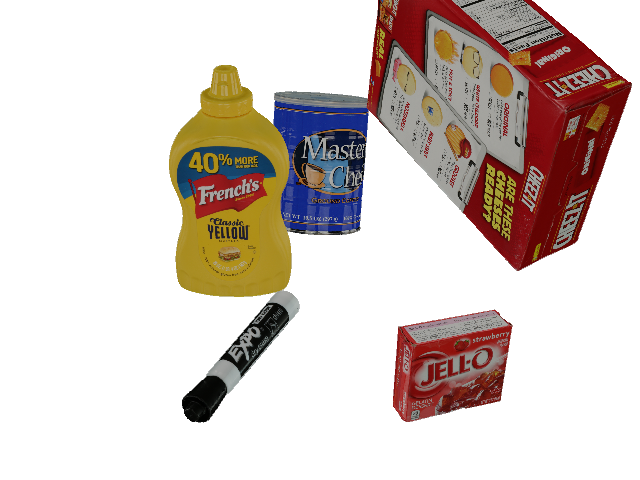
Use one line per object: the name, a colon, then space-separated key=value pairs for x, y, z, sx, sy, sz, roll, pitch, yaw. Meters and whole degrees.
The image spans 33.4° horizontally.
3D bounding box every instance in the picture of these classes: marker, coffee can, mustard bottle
marker: x=-0.046 y=0.068 z=0.631 sx=0.020 sy=0.020 sz=0.121 roll=0 pitch=28 yaw=28
coffee can: x=-0.003 y=-0.085 z=1.143 sx=0.103 sy=0.140 sz=0.103 roll=4 pitch=12 yaw=-1
mustard bottle: x=-0.073 y=-0.048 z=0.865 sx=0.096 sy=0.192 sz=0.058 roll=2 pitch=28 yaw=4

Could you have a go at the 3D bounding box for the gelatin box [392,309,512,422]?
gelatin box: x=0.102 y=0.098 z=0.836 sx=0.089 sy=0.073 sz=0.030 roll=-9 pitch=30 yaw=-21

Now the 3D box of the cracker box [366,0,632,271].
cracker box: x=0.125 y=-0.110 z=0.816 sx=0.072 sy=0.164 sz=0.214 roll=-24 pitch=54 yaw=-23
